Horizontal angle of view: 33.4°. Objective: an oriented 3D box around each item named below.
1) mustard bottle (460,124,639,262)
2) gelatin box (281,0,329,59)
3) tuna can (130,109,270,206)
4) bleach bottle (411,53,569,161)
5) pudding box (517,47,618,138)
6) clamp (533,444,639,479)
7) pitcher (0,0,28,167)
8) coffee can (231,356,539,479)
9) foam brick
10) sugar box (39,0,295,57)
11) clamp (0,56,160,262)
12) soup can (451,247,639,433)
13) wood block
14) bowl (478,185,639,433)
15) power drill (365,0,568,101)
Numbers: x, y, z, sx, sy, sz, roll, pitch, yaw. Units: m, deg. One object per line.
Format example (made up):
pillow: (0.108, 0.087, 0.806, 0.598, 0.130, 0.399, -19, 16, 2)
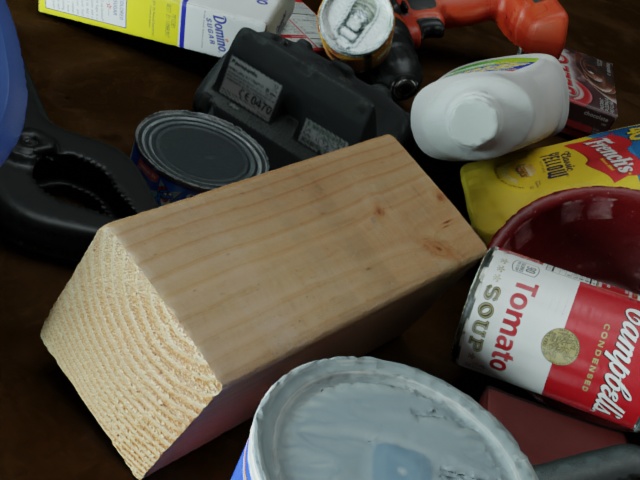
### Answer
mustard bottle: (0.193, -0.037, 0.707, 0.192, 0.058, 0.096, -13, 30, 9)
gelatin box: (-0.026, -0.164, 0.866, 0.073, 0.030, 0.089, -7, 44, -38)
tuna can: (-0.077, -0.044, 0.668, 0.086, 0.034, 0.086, 15, 35, -11)
bleach bottle: (0.119, -0.088, 0.719, 0.103, 0.068, 0.250, -6, 9, 13)
pudding box: (0.216, -0.136, 0.956, 0.090, 0.039, 0.113, 20, 33, -1)
clamp: (0.064, 0.141, 0.470, 0.171, 0.039, 0.120, 6, 68, 3)
pitcher: (-0.223, -0.072, 0.498, 0.149, 0.145, 0.243, -1, 47, -21)
coffee can: (0.005, 0.127, 0.383, 0.102, 0.140, 0.103, 15, 35, -11)
foam brick: (0.108, 0.118, 0.534, 0.078, 0.053, 0.051, 19, 34, -4)
sugar box: (-0.113, -0.188, 0.810, 0.176, 0.048, 0.093, 17, 41, 5)
clamp: (-0.168, -0.050, 0.620, 0.210, 0.036, 0.164, 27, 38, 10)
soup can: (0.127, 0.050, 0.556, 0.102, 0.068, 0.068, 19, 33, 14)
wood block: (-0.021, 0.024, 0.540, 0.205, 0.091, 0.090, -23, 69, -46)
bowl: (0.171, 0.048, 0.631, 0.162, 0.055, 0.162, -1, 57, 1)
power drill: (0.111, -0.182, 0.913, 0.187, 0.057, 0.184, -4, 43, -14)
